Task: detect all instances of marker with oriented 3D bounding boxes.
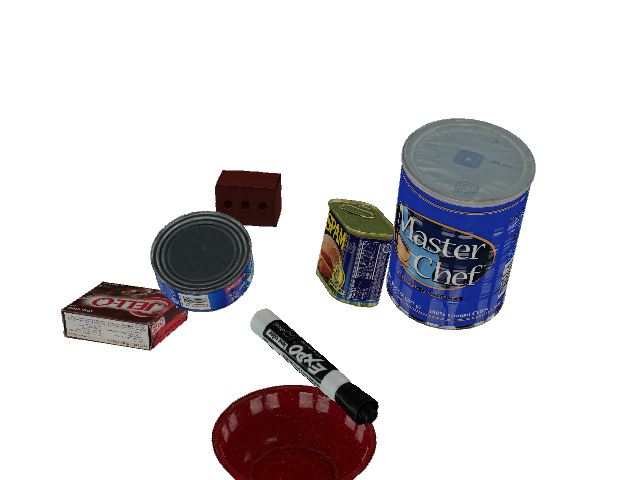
[{"bbox_3d":[-0.004,0.081,0.687,0.020,0.020,0.121,0,26,-41],"label":"marker"}]

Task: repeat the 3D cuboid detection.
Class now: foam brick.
[{"bbox_3d":[-0.089,-0.053,1.327,0.078,0.053,0.051,3,28,6],"label":"foam brick"}]

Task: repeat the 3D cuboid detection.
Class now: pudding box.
[{"bbox_3d":[-0.218,0.083,1.195,0.114,0.039,0.090,5,19,19],"label":"pudding box"}]

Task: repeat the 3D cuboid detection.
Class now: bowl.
[{"bbox_3d":[-0.026,0.213,1.057,0.162,0.055,0.162,1,30,-1],"label":"bowl"}]

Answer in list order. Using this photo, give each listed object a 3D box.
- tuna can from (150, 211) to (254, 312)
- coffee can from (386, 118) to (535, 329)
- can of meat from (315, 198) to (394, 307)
[{"bbox_3d":[-0.099,0.018,0.908,0.086,0.086,0.034,0,-37,4],"label":"tuna can"},{"bbox_3d":[0.110,-0.012,0.861,0.103,0.140,0.103,2,43,-2],"label":"coffee can"},{"bbox_3d":[0.035,0.013,1.127,0.057,0.084,0.102,5,20,-18],"label":"can of meat"}]
